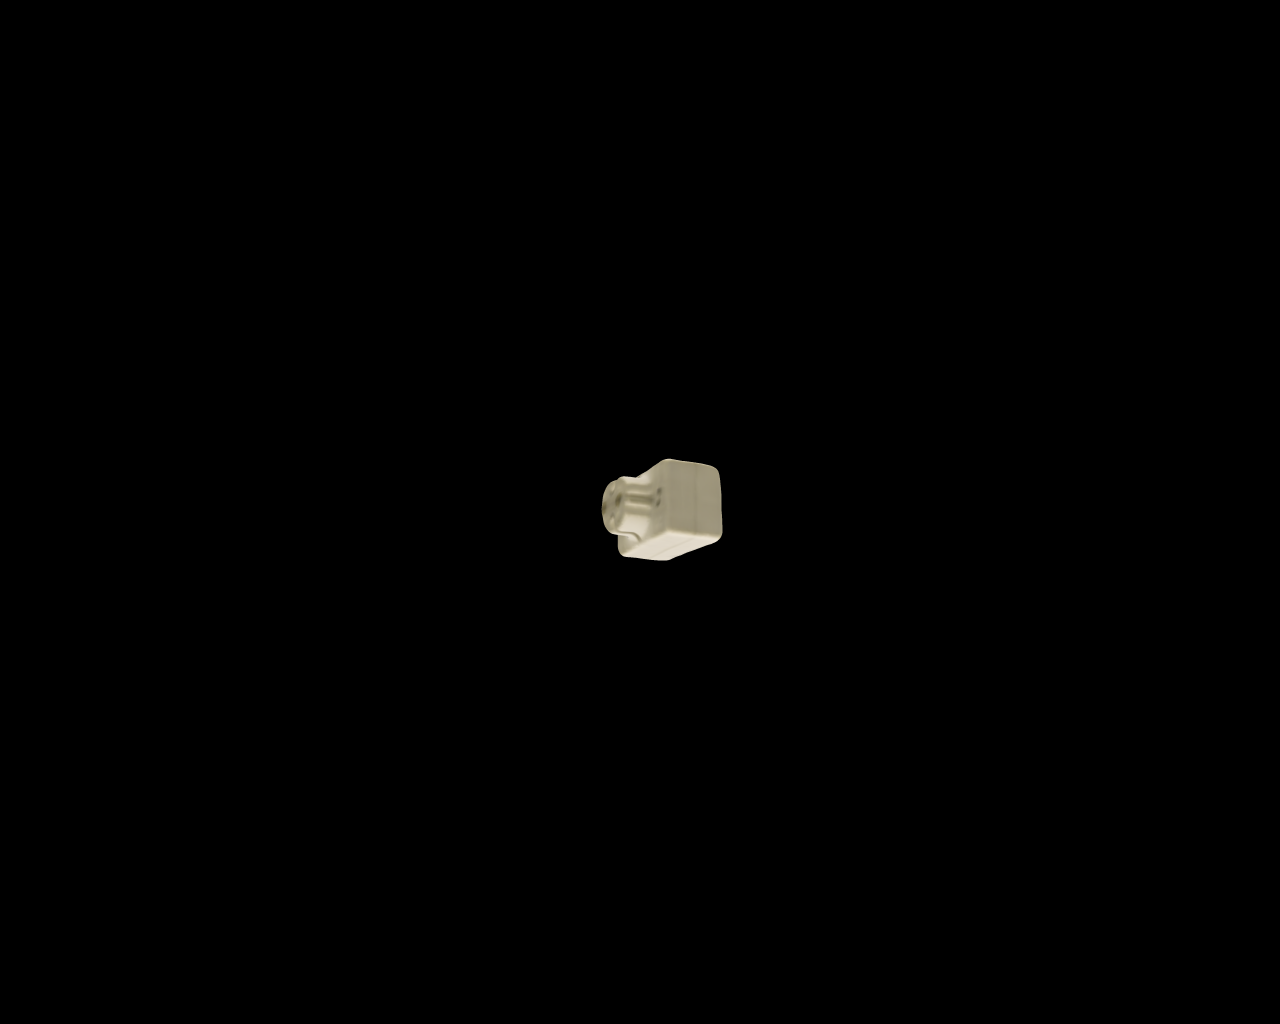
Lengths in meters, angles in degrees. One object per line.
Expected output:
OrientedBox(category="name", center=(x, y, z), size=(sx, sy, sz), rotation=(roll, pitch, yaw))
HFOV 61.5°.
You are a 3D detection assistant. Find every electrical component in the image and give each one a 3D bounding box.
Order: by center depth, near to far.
OrientedBox(category="electrical component", center=(0.001, -0.003, 0.650), size=(0.077, 0.047, 0.065), rotation=(8, -18, -27))
